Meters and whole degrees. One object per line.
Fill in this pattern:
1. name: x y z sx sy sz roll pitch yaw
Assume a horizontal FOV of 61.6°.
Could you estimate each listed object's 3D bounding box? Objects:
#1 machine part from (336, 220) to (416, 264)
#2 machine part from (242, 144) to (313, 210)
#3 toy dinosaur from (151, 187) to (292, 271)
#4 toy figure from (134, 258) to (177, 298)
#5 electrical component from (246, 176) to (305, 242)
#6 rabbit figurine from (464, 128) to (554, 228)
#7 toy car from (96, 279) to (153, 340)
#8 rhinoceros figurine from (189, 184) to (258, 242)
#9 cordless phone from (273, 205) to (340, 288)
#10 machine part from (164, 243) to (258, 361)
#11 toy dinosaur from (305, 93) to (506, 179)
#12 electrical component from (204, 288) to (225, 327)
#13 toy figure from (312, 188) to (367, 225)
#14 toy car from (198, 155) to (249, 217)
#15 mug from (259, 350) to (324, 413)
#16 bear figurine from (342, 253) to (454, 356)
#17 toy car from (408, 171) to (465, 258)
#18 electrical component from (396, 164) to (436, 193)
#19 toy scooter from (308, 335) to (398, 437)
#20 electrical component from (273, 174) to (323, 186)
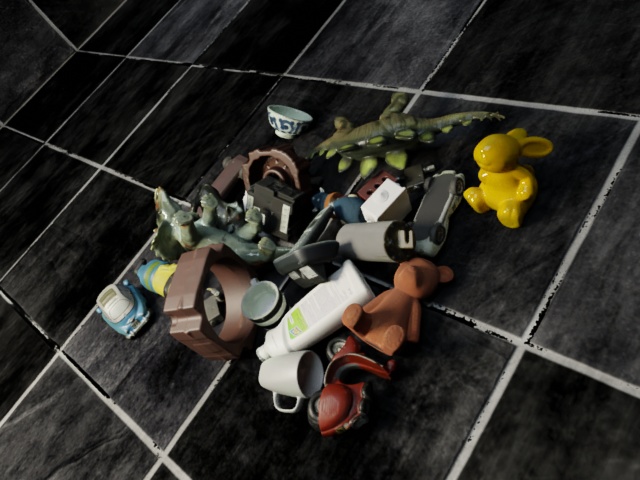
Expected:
1. machine part: 0.103 0.004 1.028 0.079 0.079 0.243 -56 24 -17
2. machine part: -0.098 -0.137 1.245 0.180 0.179 0.056 2 23 32
3. toy dinosaur: -0.210 0.013 1.195 0.405 0.192 0.131 25 52 -3
4. toy figure: -0.367 0.098 1.281 0.180 0.082 0.089 10 81 28
5. electrical component: -0.105 -0.075 1.207 0.134 0.114 0.058 26 34 21
6. rabbit figurine: 0.339 -0.128 0.966 0.162 0.173 0.122 -43 42 1
7. toy car: -0.479 0.159 1.285 0.109 0.102 0.162 -47 44 -8
8. rhinoceros figurine: -0.227 -0.056 1.292 0.190 0.073 0.112 43 114 16
9. cordless phone: -0.002 -0.004 1.078 0.184 0.088 0.146 -59 14 -25
10. machine part: -0.209 0.125 1.078 0.087 0.200 0.201 -10 52 28
11. toy dinosaur: 0.156 -0.224 1.168 0.472 0.105 0.199 -16 36 25
12. electrical component: -0.252 0.153 1.191 0.102 0.045 0.078 -29 45 9
13. toy figure: 0.043 -0.071 1.180 0.155 0.057 0.064 20 62 45
14. toy car: -0.255 -0.136 1.411 0.089 0.053 0.202 29 78 38
15. mug: -0.058 0.257 0.979 0.107 0.080 0.109 -9 65 37
16. bear figurine: 0.144 0.101 0.940 0.120 0.131 0.196 29 79 27
17. toy car: 0.227 -0.055 1.058 0.074 0.056 0.202 5 58 41
18. electrical component: 0.205 -0.130 1.151 0.094 0.021 0.063 -15 50 21
19. toy scooter: 0.061 0.247 0.913 0.135 0.075 0.184 -3 50 28
20. electrical component: -0.056 -0.151 1.298 0.119 0.047 0.075 2 44 35
